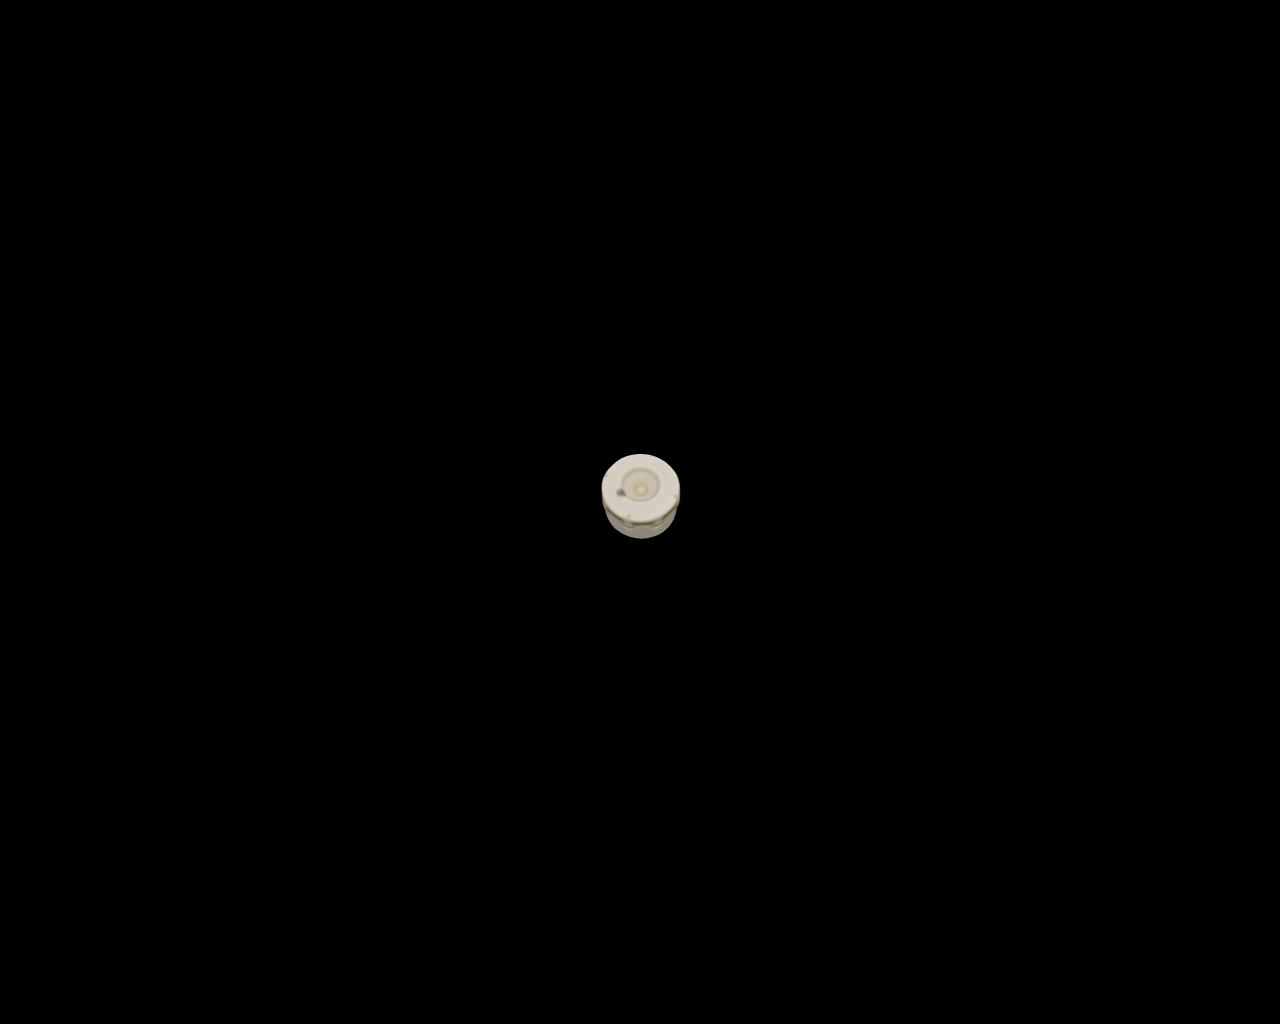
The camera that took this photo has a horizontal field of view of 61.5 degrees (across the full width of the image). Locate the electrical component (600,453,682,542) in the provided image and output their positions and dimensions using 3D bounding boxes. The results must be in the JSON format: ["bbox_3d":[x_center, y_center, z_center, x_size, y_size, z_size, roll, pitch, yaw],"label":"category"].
[{"bbox_3d":[0.001,-0.003,0.650,0.048,0.048,0.062,0,-27,0],"label":"electrical component"}]
